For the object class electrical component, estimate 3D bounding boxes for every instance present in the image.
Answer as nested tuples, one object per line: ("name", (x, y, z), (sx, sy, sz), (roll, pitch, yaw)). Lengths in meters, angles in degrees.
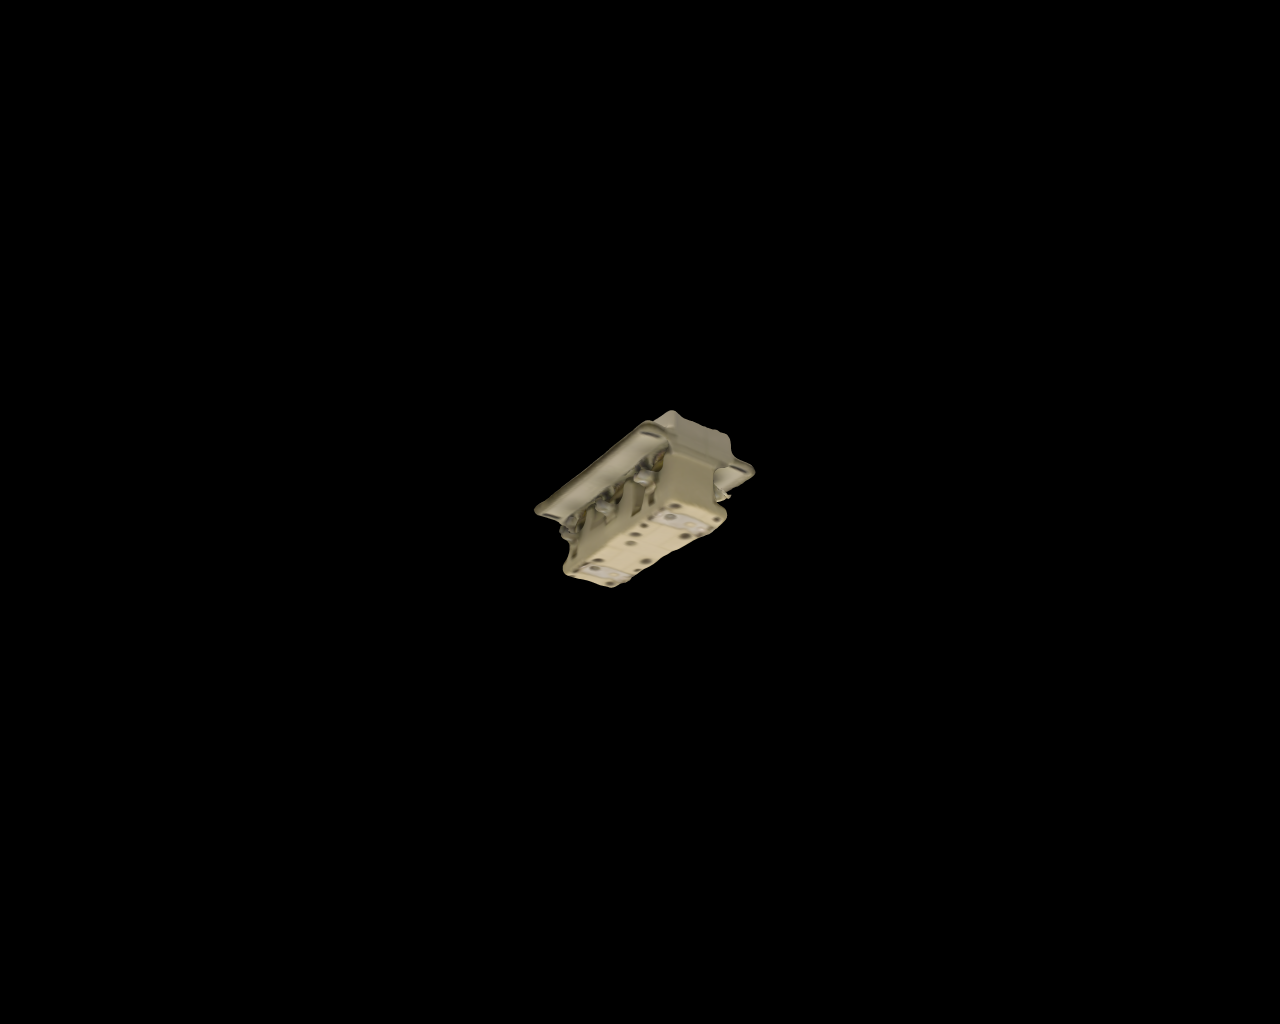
("electrical component", (0.001, -0.003, 0.650), (0.079, 0.063, 0.121), (19, -34, -31))
